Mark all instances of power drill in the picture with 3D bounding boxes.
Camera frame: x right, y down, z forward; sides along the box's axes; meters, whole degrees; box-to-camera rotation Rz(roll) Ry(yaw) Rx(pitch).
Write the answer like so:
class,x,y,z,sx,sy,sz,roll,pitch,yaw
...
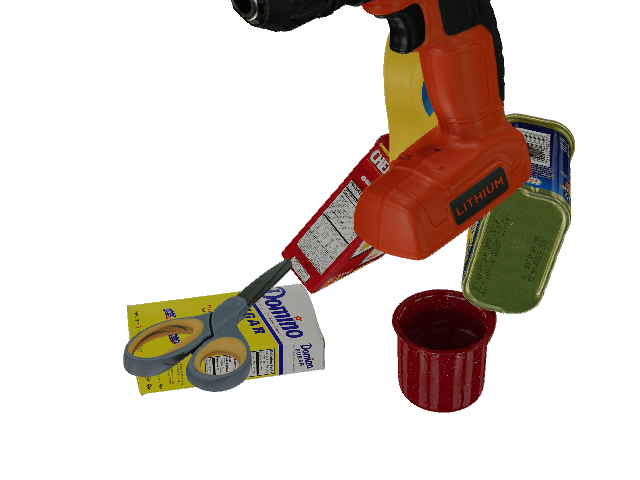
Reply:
class,x,y,z,sx,sy,sz,roll,pitch,yaw
power drill,0.043,-0.086,0.512,0.184,0.187,0.057,-34,42,-29

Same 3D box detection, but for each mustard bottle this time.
class,x,y,z,sx,sy,sz,roll,pitch,yaw
mustard bottle,0.089,-0.121,0.869,0.058,0.191,0.096,13,31,36

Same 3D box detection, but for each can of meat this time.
class,x,y,z,sx,sy,sz,roll,pitch,yaw
can of meat,0.126,-0.015,0.682,0.057,0.102,0.084,13,38,4

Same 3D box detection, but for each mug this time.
class,x,y,z,sx,sy,sz,roll,pitch,yaw
mug,0.122,0.100,1.001,0.117,0.081,0.093,-30,44,-33

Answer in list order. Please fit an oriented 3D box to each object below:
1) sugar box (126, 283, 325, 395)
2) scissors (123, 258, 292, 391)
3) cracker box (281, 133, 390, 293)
class,x,y,z,sx,sy,sz,roll,pitch,yaw
sugar box,-0.091,0.091,1.012,0.176,0.048,0.093,-9,35,-10
scissors,-0.055,0.061,0.789,0.096,0.016,0.201,24,32,34
cracker box,0.070,-0.045,1.248,0.163,0.072,0.214,-25,-19,-51
